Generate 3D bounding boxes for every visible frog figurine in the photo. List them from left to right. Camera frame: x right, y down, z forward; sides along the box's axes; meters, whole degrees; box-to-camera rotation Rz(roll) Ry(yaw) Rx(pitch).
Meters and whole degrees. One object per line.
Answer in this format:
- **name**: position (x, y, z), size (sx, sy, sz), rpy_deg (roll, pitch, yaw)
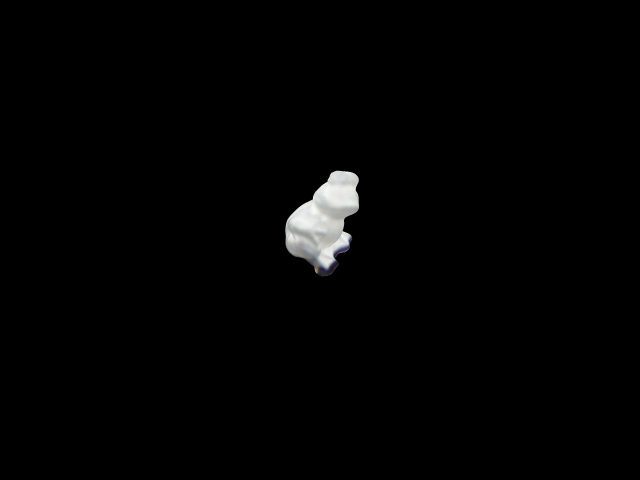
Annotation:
- **frog figurine**: position (0.003, -0.043, 0.850), size (0.124, 0.156, 0.139), rpy_deg (28, 43, 35)
